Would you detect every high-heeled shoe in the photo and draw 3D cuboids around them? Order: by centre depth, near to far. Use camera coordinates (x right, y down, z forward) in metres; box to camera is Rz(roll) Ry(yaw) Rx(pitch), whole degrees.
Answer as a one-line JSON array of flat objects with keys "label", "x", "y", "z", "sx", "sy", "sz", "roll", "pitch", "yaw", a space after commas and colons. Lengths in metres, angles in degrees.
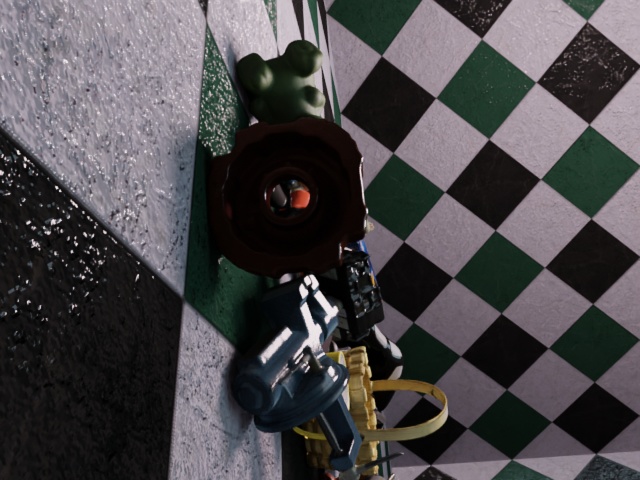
[{"label": "high-heeled shoe", "x": 0.071, "y": 0.206, "z": 0.962, "sx": 0.145, "sy": 0.086, "sz": 0.248, "roll": -10, "pitch": 97, "yaw": -43}]

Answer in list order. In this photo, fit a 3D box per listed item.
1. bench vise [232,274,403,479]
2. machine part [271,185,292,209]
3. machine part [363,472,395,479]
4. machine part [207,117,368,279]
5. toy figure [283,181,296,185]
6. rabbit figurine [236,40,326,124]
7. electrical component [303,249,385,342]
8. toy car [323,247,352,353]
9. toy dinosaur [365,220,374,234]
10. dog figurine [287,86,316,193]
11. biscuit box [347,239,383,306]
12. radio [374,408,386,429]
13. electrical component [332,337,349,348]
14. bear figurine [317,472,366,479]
[{"label": "bench vise", "x": -0.007, "y": 0.172, "z": 0.644, "sx": 0.240, "sy": 0.129, "sz": 0.223, "roll": 63, "pitch": 19, "yaw": -8}, {"label": "machine part", "x": -0.075, "y": -0.089, "z": 0.782, "sx": 0.138, "sy": 0.039, "sz": 0.084, "roll": 61, "pitch": 15, "yaw": -66}, {"label": "machine part", "x": 0.052, "y": 0.434, "z": 0.806, "sx": 0.243, "sy": 0.079, "sz": 0.079, "roll": -25, "pitch": 110, "yaw": -51}, {"label": "machine part", "x": -0.032, "y": -0.042, "z": 0.569, "sx": 0.056, "sy": 0.179, "sz": 0.179, "roll": 65, "pitch": 19, "yaw": -76}, {"label": "toy figure", "x": -0.060, "y": -0.164, "z": 0.882, "sx": 0.058, "sy": 0.064, "sz": 0.154, "roll": -16, "pitch": -106, "yaw": 60}, {"label": "rabbit figurine", "x": -0.041, "y": -0.169, "z": 0.770, "sx": 0.170, "sy": 0.121, "sz": 0.159, "roll": 62, "pitch": -22, "yaw": 25}, {"label": "electrical component", "x": 0.029, "y": 0.077, "z": 0.763, "sx": 0.115, "sy": 0.058, "sz": 0.134, "roll": 15, "pitch": -57, "yaw": 50}, {"label": "toy car", "x": 0.007, "y": 0.106, "z": 0.861, "sx": 0.089, "sy": 0.053, "sz": 0.202, "roll": 20, "pitch": 85, "yaw": -41}, {"label": "toy dinosaur", "x": 0.056, "y": -0.032, "z": 1.446, "sx": 0.405, "sy": 0.131, "sz": 0.192, "roll": -81, "pitch": 150, "yaw": -51}, {"label": "dog figurine", "x": -0.046, "y": -0.193, "z": 0.974, "sx": 0.190, "sy": 0.121, "sz": 0.172, "roll": 54, "pitch": 36, "yaw": -15}, {"label": "biscuit box", "x": 0.079, "y": 0.074, "z": 1.111, "sx": 0.063, "sy": 0.059, "sz": 0.202, "roll": -75, "pitch": 150, "yaw": -56}, {"label": "radio", "x": 0.071, "y": 0.394, "z": 1.079, "sx": 0.131, "sy": 0.073, "sz": 0.229, "roll": -61, "pitch": 163, "yaw": -14}, {"label": "electrical component", "x": 0.032, "y": 0.165, "z": 1.014, "sx": 0.048, "sy": 0.119, "sz": 0.074, "roll": -124, "pitch": -153, "yaw": -75}, {"label": "bear figurine", "x": 0.057, "y": 0.500, "z": 0.906, "sx": 0.132, "sy": 0.120, "sz": 0.195, "roll": -57, "pitch": 138, "yaw": -73}]
